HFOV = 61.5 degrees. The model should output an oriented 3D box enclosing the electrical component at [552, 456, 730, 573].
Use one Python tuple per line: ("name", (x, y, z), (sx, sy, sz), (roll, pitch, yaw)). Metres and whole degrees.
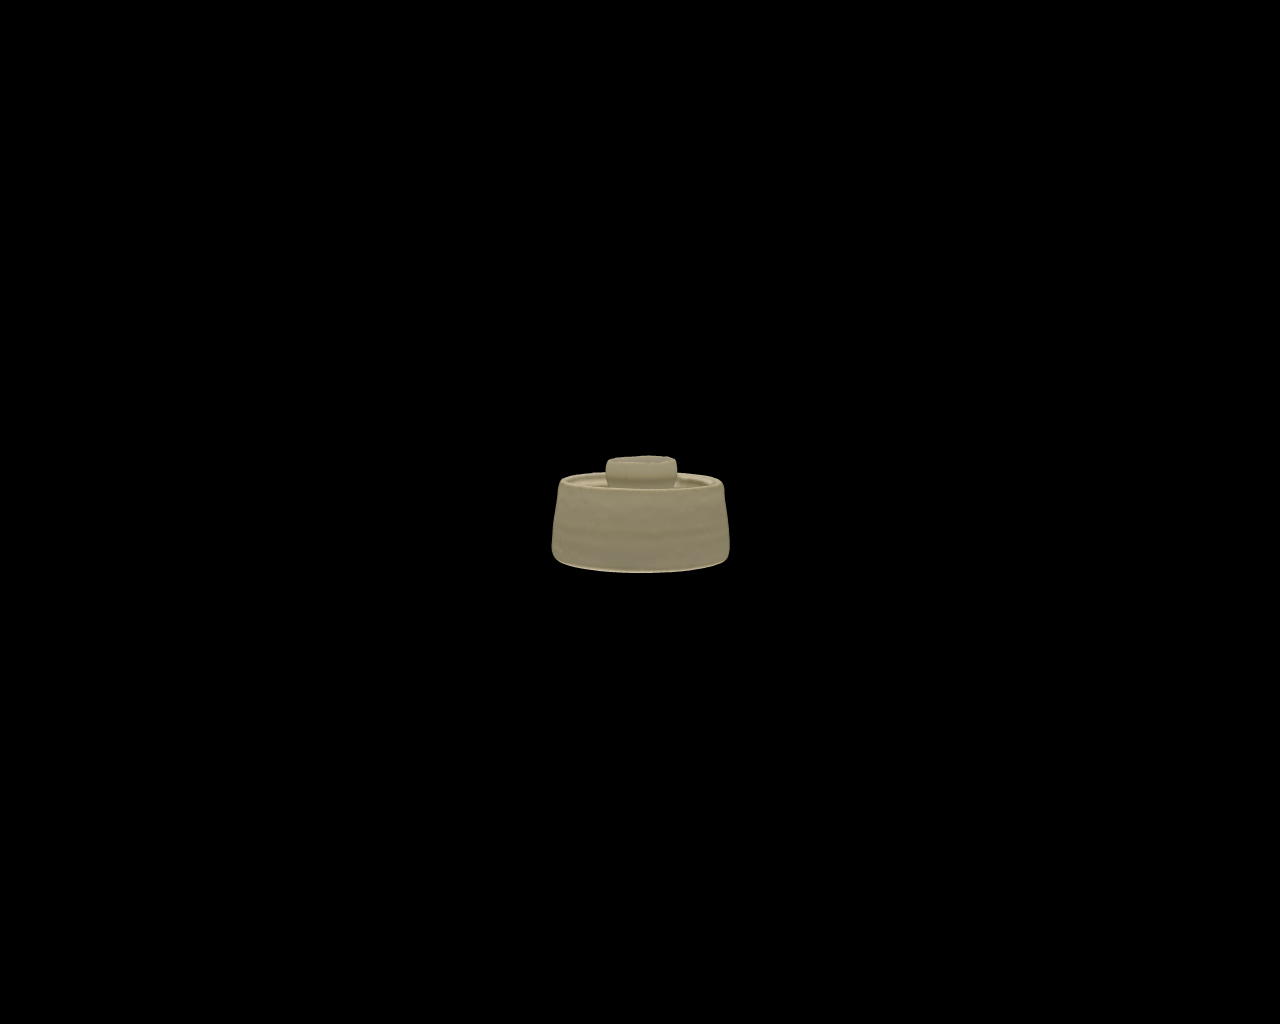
("electrical component", (0.001, -0.003, 0.650), (0.108, 0.060, 0.108), (0, 8, 0))
